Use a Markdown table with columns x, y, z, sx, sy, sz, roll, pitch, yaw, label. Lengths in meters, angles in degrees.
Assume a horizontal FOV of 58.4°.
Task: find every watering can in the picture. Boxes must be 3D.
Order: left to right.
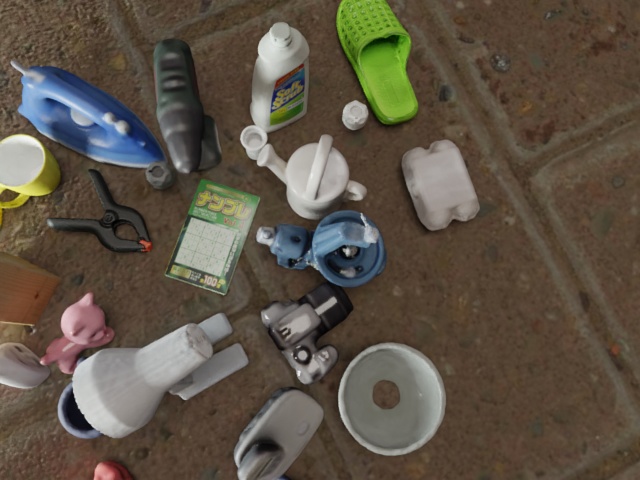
| x | y | z | sx | sy | sz | roll | pitch | yaw | label |
| --- | --- | --- | --- | --- | --- | --- | --- | --- | --- |
| -0.012 | -0.103 | 0.909 | 0.173 | 0.194 | 0.101 | -3 | 78 | -3 | watering can |

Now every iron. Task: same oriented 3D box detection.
| x | y | z | sx | sy | sz | roll | pitch | yaw | label |
| --- | --- | --- | --- | --- | --- | --- | --- | --- | --- |
| -0.374 | -0.206 | 0.937 | 0.258 | 0.141 | 0.119 | 27 | 78 | 3 | iron |

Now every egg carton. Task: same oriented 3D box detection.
| x | y | z | sx | sy | sz | roll | pitch | yaw | label |
| --- | --- | --- | --- | --- | --- | --- | --- | --- | --- |
| 0.204 | -0.094 | 0.983 | 0.107 | 0.069 | 0.150 | -18 | 80 | -6 | egg carton |

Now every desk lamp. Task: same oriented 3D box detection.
| x | y | z | sx | sy | sz | roll | pitch | yaw | label |
| --- | --- | --- | --- | --- | --- | --- | --- | --- | --- |
| -0.222 | 0.183 | 0.829 | 0.203 | 0.213 | 0.118 | -30 | 81 | -8 | desk lamp |

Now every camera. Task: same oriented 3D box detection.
| x | y | z | sx | sy | sz | roll | pitch | yaw | label |
| --- | --- | --- | --- | --- | --- | --- | --- | --- | --- |
| -0.007 | 0.137 | 0.908 | 0.137 | 0.101 | 0.143 | -34 | 82 | -9 | camera |

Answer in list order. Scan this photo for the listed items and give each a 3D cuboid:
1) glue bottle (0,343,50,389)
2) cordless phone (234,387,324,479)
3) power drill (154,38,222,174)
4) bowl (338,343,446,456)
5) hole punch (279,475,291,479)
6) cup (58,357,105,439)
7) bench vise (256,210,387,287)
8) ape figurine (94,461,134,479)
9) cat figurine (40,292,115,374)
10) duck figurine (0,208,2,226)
| x | y | z | sx | sy | sz | roll | pitch | yaw | label |
| --- | --- | --- | --- | --- | --- | --- | --- | --- | --- |
| -0.462 | 0.184 | 0.837 | 0.078 | 0.173 | 0.037 | 41 | 79 | 6 | glue bottle |
| -0.061 | 0.288 | 0.831 | 0.094 | 0.185 | 0.148 | 35 | 79 | 5 | cordless phone |
| -0.209 | -0.186 | 0.908 | 0.075 | 0.208 | 0.229 | -12 | 79 | -5 | power drill |
| 0.109 | 0.248 | 0.905 | 0.167 | 0.074 | 0.167 | 1 | 78 | -3 | bowl |
| -0.046 | 0.421 | 0.853 | 0.101 | 0.091 | 0.109 | 26 | 78 | 3 | hole punch |
| -0.339 | 0.237 | 0.872 | 0.092 | 0.095 | 0.118 | -16 | 80 | -6 | cup |
| 0.010 | 0.015 | 0.873 | 0.207 | 0.219 | 0.121 | -8 | 79 | -4 | bench vise |
| -0.318 | 0.375 | 0.847 | 0.076 | 0.092 | 0.078 | 25 | 78 | 2 | ape figurine |
| -0.374 | 0.144 | 0.878 | 0.067 | 0.117 | 0.128 | 43 | 80 | 6 | cat figurine |
| -0.568 | -0.052 | 0.923 | 0.077 | 0.086 | 0.104 | -20 | 80 | -7 | duck figurine |
